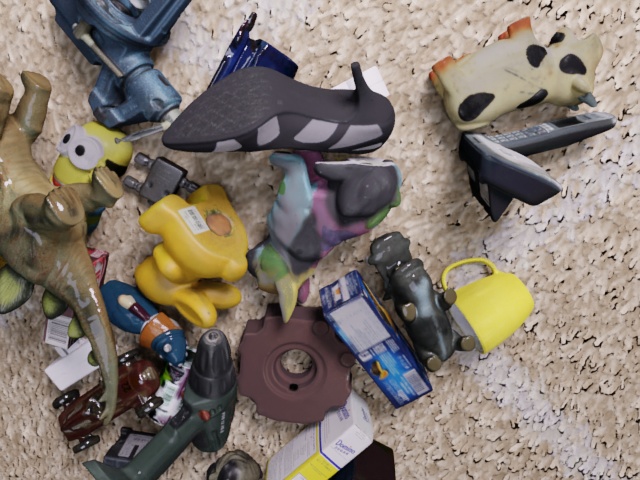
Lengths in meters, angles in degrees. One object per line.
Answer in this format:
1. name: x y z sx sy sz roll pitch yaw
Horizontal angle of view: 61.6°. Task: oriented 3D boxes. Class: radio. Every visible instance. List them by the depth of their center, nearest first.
1. radio: 0.024 0.404 0.771 0.073 0.131 0.229 28 103 -4

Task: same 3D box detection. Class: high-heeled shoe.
1. high-heeled shoe: -0.037 -0.120 0.604 0.249 0.145 0.086 -16 63 3

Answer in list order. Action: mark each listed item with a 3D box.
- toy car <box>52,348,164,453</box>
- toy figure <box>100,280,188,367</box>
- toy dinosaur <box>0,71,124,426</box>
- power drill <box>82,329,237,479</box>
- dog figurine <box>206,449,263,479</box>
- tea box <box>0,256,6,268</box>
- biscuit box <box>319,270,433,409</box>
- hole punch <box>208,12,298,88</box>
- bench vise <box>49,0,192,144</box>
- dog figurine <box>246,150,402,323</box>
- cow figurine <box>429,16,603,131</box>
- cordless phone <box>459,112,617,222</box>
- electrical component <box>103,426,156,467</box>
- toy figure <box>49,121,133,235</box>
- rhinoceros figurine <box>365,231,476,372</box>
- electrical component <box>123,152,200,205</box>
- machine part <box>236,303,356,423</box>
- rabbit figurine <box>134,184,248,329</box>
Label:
1. toy car: -0.303 0.228 0.749 0.202 0.053 0.089 -32 83 20
2. toy figure: -0.233 0.111 0.722 0.155 0.064 0.058 33 86 13
3. toy dinosaur: -0.319 -0.018 0.605 0.198 0.105 0.471 -33 84 27
4. power drill: -0.190 0.237 0.684 0.086 0.207 0.231 28 141 20
5. dog figurine: -0.109 0.421 0.804 0.172 0.121 0.190 29 85 -39
6. tea box: -0.459 -0.026 0.691 0.068 0.098 0.169 -30 103 9
7. biscuit box: 0.077 0.135 0.713 0.059 0.063 0.202 -31 118 10
8. hole punch: -0.085 -0.183 0.639 0.092 0.116 0.142 32 103 -15
9. bench vise: -0.197 -0.244 0.608 0.240 0.129 0.223 -38 81 28
10. dog figurine: -0.001 -0.002 0.680 0.192 0.108 0.219 10 109 13
11. cow figurine: 0.242 -0.191 0.642 0.195 0.085 0.127 -24 96 4
12. cordless phone: 0.267 -0.102 0.629 0.184 0.147 0.088 -17 111 8
13. electrical component: -0.270 0.323 0.764 0.075 0.119 0.047 10 104 1
14. toy figure: -0.305 -0.068 0.686 0.082 0.089 0.180 29 111 -2
15. rhinoceros figurine: 0.127 0.077 0.699 0.073 0.112 0.190 -29 100 -4
16. electrical component: -0.209 -0.074 0.711 0.094 0.021 0.063 28 103 -7
17. machine part: -0.034 0.174 0.753 0.179 0.056 0.179 1 105 2
18. rabbit figurine: -0.169 0.032 0.699 0.173 0.122 0.162 -36 95 30
